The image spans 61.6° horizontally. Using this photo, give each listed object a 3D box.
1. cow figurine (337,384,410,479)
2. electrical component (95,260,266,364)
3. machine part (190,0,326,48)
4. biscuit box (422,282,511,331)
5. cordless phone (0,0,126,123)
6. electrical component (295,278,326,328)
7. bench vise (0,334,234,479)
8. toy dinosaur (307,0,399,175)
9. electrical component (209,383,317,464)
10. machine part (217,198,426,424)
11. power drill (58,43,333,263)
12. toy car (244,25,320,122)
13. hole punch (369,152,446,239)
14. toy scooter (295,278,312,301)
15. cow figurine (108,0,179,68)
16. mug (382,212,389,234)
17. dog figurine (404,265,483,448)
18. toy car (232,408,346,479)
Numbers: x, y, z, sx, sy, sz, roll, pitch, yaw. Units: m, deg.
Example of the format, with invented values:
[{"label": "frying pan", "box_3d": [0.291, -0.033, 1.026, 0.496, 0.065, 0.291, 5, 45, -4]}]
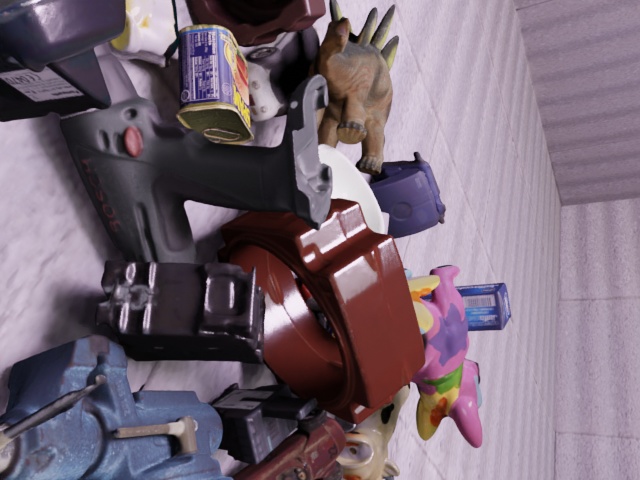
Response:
[{"label": "cow figurine", "box_3d": [0.073, 0.251, 0.753, 0.127, 0.086, 0.195, 64, 35, -20]}, {"label": "electrical component", "box_3d": [-0.102, 0.065, 0.435, 0.134, 0.115, 0.058, 89, 3, -66]}, {"label": "machine part", "box_3d": [-0.063, -0.285, 0.535, 0.056, 0.180, 0.179, -42, 121, -56]}, {"label": "biscuit box", "box_3d": [0.195, 0.110, 0.857, 0.063, 0.203, 0.059, -19, 100, -60]}, {"label": "cordless phone", "box_3d": [-0.183, -0.174, 0.330, 0.088, 0.147, 0.184, 29, 64, -62]}, {"label": "electrical component", "box_3d": [-0.009, 0.073, 0.702, 0.063, 0.021, 0.094, 16, 70, -57]}, {"label": "bench vise", "box_3d": [-0.134, 0.190, 0.363, 0.223, 0.129, 0.240, 55, 20, -67]}, {"label": "toy dinosaur", "box_3d": [0.050, -0.188, 0.703, 0.471, 0.105, 0.198, 33, 71, -82]}, {"label": "electrical component", "box_3d": [-0.055, 0.172, 0.515, 0.075, 0.119, 0.047, -26, 107, -60]}, {"label": "machine part", "box_3d": [-0.008, 0.063, 0.525, 0.087, 0.201, 0.201, -31, 113, -32]}, {"label": "power drill", "box_3d": [-0.098, -0.078, 0.404, 0.086, 0.207, 0.231, -72, 158, -65]}, {"label": "toy car", "box_3d": [-0.044, -0.216, 0.659, 0.202, 0.056, 0.073, -65, 144, -45]}, {"label": "hole punch", "box_3d": [0.131, -0.063, 0.874, 0.092, 0.116, 0.142, -51, 128, -39]}, {"label": "toy scooter", "box_3d": [-0.001, -0.002, 0.661, 0.135, 0.075, 0.183, -39, 101, -39]}, {"label": "cow figurine", "box_3d": [-0.163, -0.235, 0.453, 0.098, 0.068, 0.167, -22, 108, -64]}, {"label": "mug", "box_3d": [0.057, 0.012, 0.776, 0.109, 0.081, 0.107, 11, 86, -67]}, {"label": "dog figurine", "box_3d": [0.121, 0.143, 0.633, 0.191, 0.109, 0.219, -12, 89, -48]}, {"label": "toy car", "box_3d": [-0.049, 0.246, 0.541, 0.202, 0.053, 0.089, -23, 108, -40]}]
